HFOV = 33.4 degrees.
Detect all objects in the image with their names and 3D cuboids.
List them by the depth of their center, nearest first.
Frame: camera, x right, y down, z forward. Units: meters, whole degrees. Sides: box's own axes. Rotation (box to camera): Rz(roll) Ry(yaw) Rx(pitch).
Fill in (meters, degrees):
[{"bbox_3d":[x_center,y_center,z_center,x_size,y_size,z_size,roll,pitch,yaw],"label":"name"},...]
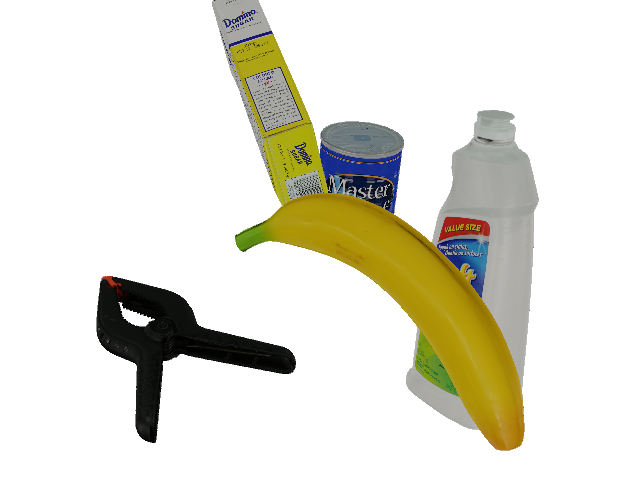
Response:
[{"bbox_3d":[0.046,0.030,0.591,0.198,0.070,0.037,38,25,15],"label":"banana"},{"bbox_3d":[0.124,0.019,0.852,0.067,0.251,0.103,-12,26,-31],"label":"bleach bottle"},{"bbox_3d":[-0.043,-0.121,0.897,0.048,0.176,0.093,-17,-37,-3],"label":"sugar box"},{"bbox_3d":[-0.135,0.092,0.995,0.164,0.036,0.210,-17,40,-30],"label":"clamp"},{"bbox_3d":[0.045,-0.065,1.331,0.103,0.140,0.103,4,28,-2],"label":"coffee can"}]
